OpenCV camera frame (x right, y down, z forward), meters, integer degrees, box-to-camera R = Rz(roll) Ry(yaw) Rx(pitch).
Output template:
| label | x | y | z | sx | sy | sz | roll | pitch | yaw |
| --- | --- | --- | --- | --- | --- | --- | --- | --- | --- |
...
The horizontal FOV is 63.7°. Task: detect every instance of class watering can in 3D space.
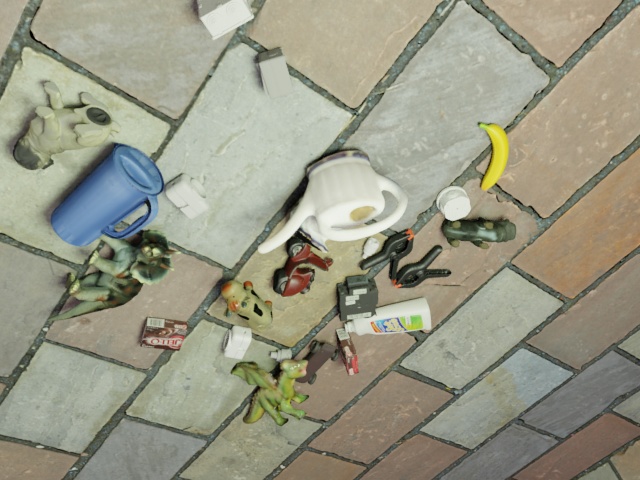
| label | x | y | z | sx | sy | sz | roll | pitch | yaw |
| --- | --- | --- | --- | --- | --- | --- | --- | --- | --- |
| watering can | 0.017 | -0.088 | 1.163 | 0.348 | 0.229 | 0.101 | -13 | 145 | -1 |

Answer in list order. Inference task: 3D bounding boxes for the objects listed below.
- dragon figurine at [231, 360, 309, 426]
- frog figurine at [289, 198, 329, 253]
| label | x | y | z | sx | sy | sz | roll | pitch | yaw |
| --- | --- | --- | --- | --- | --- | --- | --- | --- | --- |
| dragon figurine | -0.176 | 0.465 | 1.612 | 0.405 | 0.125 | 0.241 | -29 | 106 | 32 |
| frog figurine | 0.004 | -0.064 | 1.270 | 0.136 | 0.123 | 0.161 | 37 | 76 | -22 |
